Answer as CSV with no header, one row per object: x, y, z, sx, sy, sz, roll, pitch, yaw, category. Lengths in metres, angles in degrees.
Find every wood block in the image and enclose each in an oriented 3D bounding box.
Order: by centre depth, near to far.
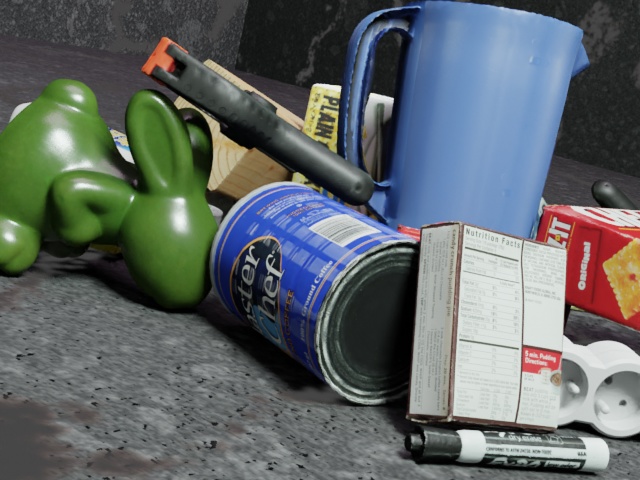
-0.056,-0.085,1.030,0.091,0.090,0.205,42,8,23,wood block

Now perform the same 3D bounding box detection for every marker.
0.101,0.113,0.578,0.121,0.020,0.020,8,12,-21,marker

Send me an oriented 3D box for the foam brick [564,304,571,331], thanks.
0.177,0.054,0.870,0.053,0.051,0.078,17,13,17,foam brick

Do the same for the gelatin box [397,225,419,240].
0.079,0.040,0.731,0.073,0.089,0.030,12,11,-2,gelatin box

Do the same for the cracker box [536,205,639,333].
0.279,0.033,0.742,0.163,0.072,0.214,3,14,-39,cracker box

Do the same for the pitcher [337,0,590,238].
0.098,-0.053,0.797,0.149,0.243,0.144,13,5,25,pitcher

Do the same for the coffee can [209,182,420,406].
0.006,0.029,0.672,0.102,0.103,0.140,5,14,-33,coffee can

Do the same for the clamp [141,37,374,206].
-0.040,-0.076,0.723,0.171,0.039,0.120,29,-3,-39,clamp

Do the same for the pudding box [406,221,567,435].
0.097,0.051,0.609,0.089,0.113,0.039,12,-14,-34,pudding box

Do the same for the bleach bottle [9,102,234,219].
-0.192,-0.072,1.070,0.251,0.068,0.102,21,10,24,bleach bottle

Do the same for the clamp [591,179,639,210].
0.354,0.034,1.093,0.210,0.036,0.164,33,-23,16,clamp

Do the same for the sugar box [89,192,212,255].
-0.169,-0.027,0.909,0.093,0.048,0.176,16,8,15,sugar box

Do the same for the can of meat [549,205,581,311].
0.243,0.015,1.051,0.057,0.084,0.102,10,12,-13,can of meat
